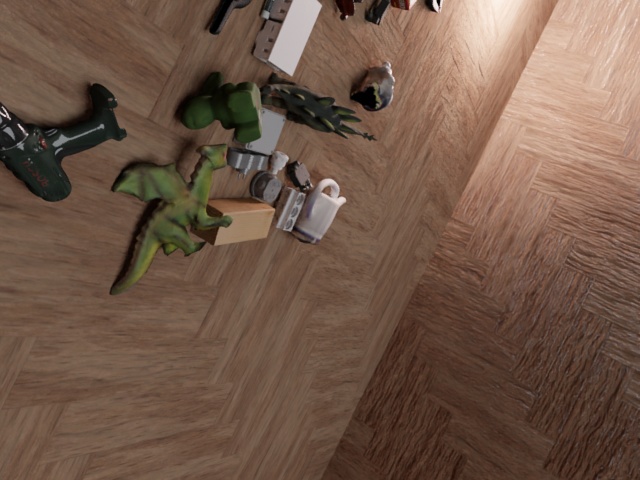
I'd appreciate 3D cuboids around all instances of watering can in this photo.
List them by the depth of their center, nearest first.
[{"bbox_3d":[0.005,-0.086,1.704,0.224,0.104,0.346,-61,164,1],"label":"watering can"}]

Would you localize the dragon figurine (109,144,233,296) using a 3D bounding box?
[{"bbox_3d":[-0.353,-0.066,1.132,0.413,0.124,0.238,-39,126,-10],"label":"dragon figurine"}]

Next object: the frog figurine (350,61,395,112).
[{"bbox_3d":[0.191,-0.494,1.665,0.163,0.122,0.135,-52,-176,-37],"label":"frog figurine"}]
